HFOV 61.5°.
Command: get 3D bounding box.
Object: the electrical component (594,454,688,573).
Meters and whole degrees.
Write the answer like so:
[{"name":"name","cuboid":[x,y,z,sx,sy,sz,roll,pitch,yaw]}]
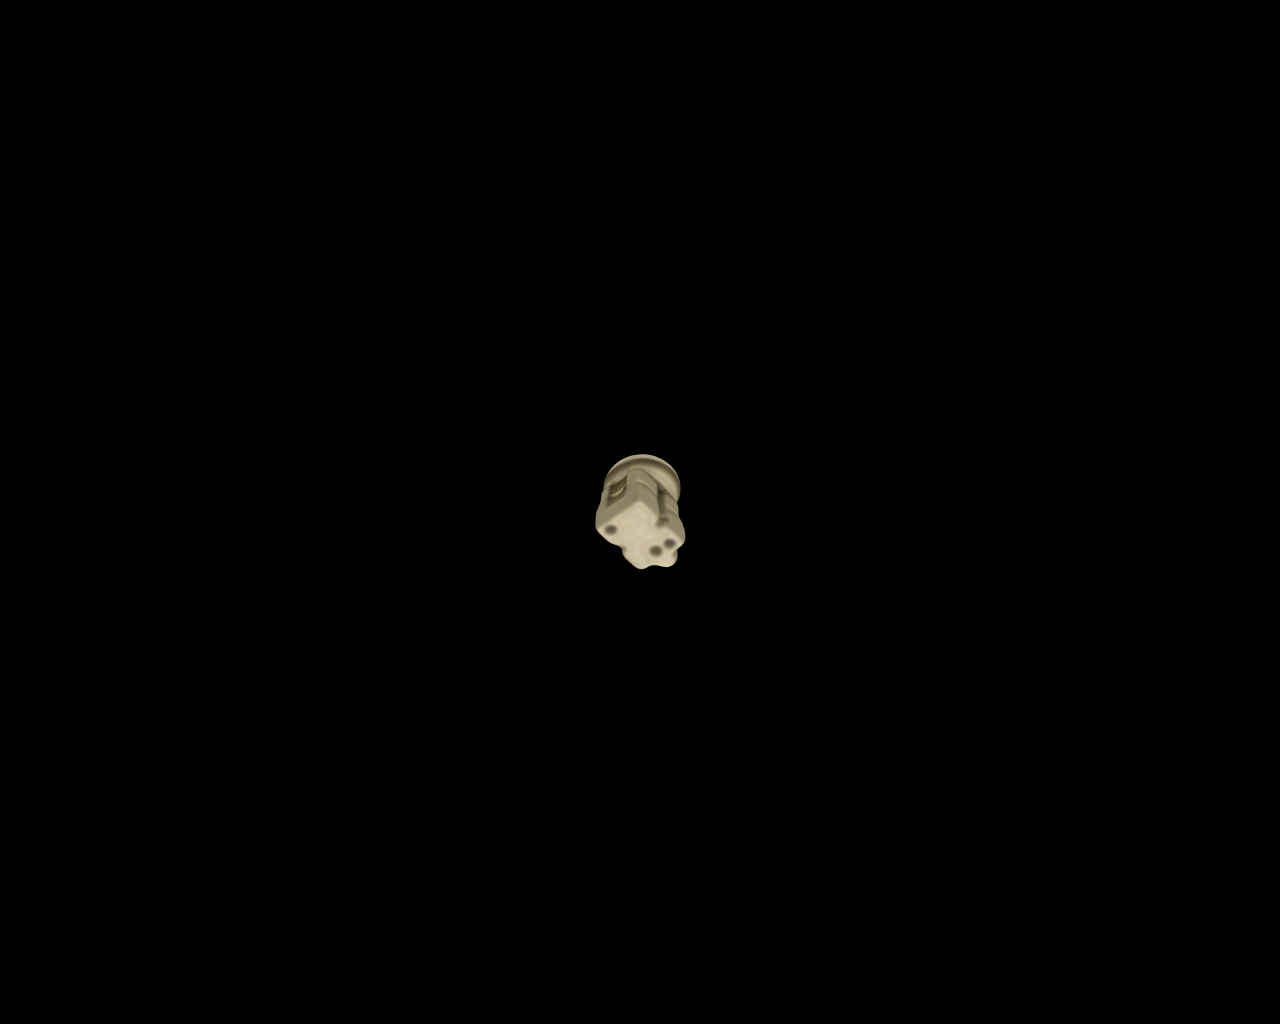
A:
[{"name":"electrical component","cuboid":[0.001,-0.003,0.650,0.048,0.066,0.055,-32,32,22]}]
